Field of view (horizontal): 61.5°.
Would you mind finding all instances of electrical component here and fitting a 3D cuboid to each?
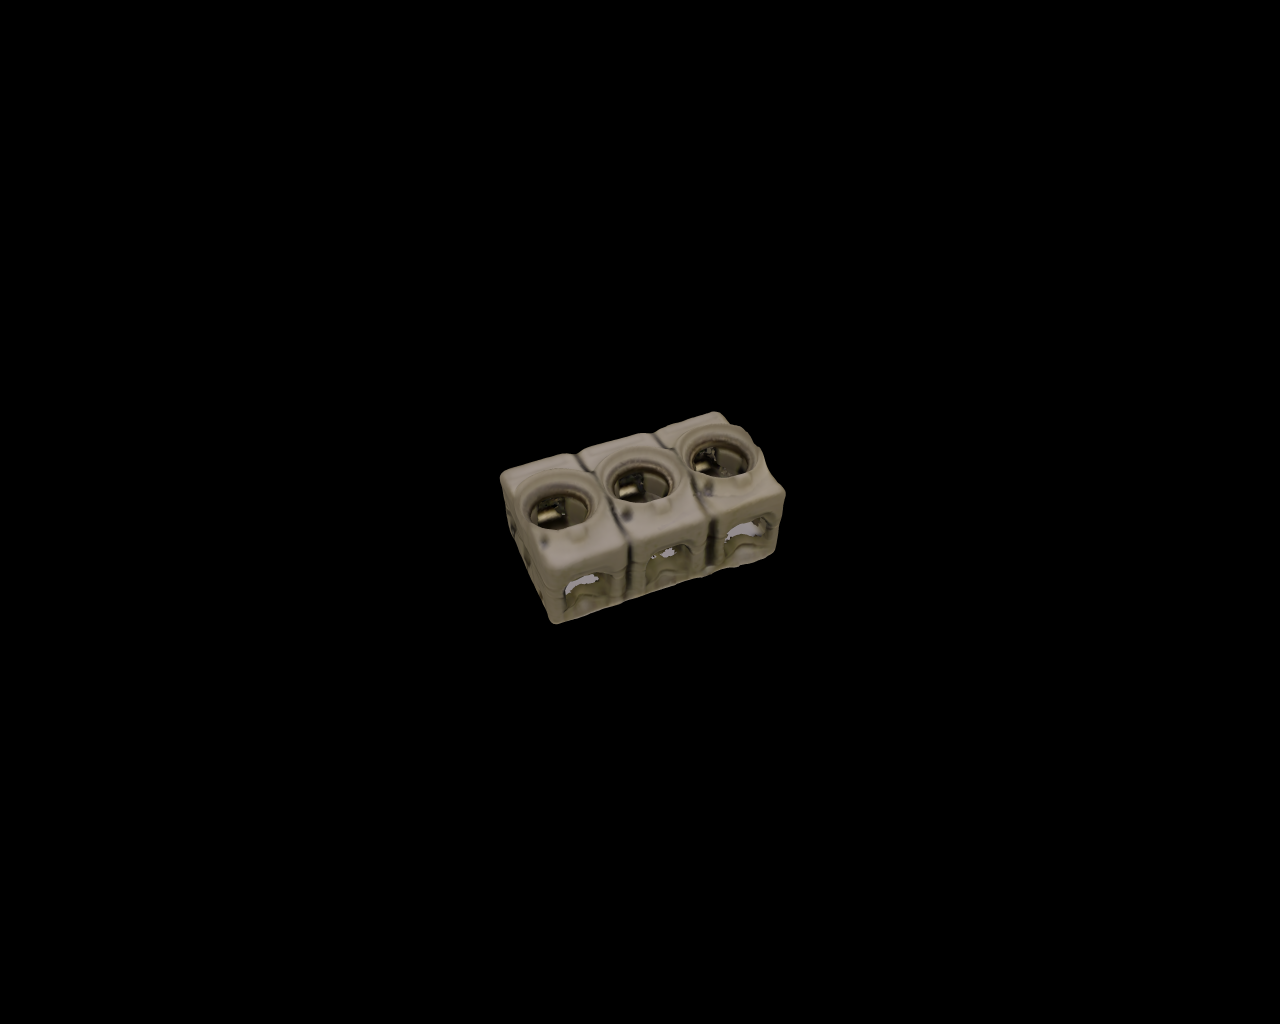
[{"bbox_3d":[0.001,-0.003,0.650,0.150,0.061,0.090,-17,48,-16],"label":"electrical component"}]
